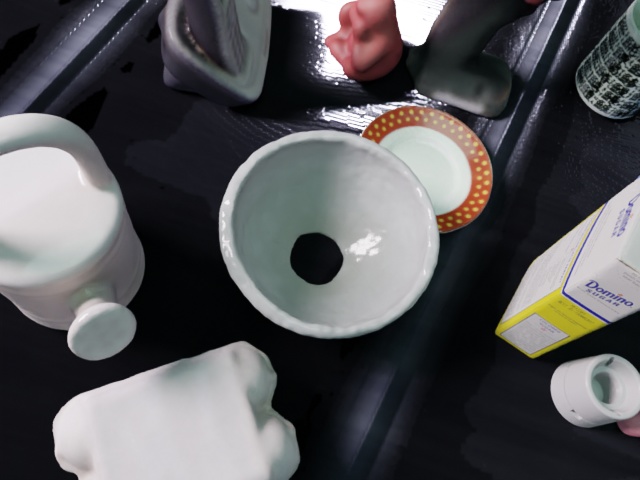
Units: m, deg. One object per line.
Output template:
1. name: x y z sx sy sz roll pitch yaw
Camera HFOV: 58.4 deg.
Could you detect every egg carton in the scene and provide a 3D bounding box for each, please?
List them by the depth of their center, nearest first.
1. egg carton: -0.094 0.137 0.385 0.150 0.069 0.107 -17 73 -16

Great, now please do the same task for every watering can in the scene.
1. watering can: -0.168 -0.008 0.361 0.173 0.194 0.101 36 67 5

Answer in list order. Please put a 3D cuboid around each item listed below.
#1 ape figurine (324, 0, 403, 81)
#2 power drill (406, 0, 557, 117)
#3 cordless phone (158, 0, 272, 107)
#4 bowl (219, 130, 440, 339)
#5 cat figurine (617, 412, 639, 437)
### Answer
1. ape figurine: 0.045 -0.194 0.529 0.076 0.092 0.078 16 67 -4
2. power drill: 0.164 -0.200 0.490 0.229 0.208 0.076 17 67 -3
3. cordless phone: -0.082 -0.213 0.463 0.094 0.185 0.147 4 68 -8
4. bowl: 0.004 0.002 0.454 0.167 0.074 0.167 4 68 -9
5. cat figurine: 0.312 0.115 0.441 0.067 0.117 0.128 44 68 9
